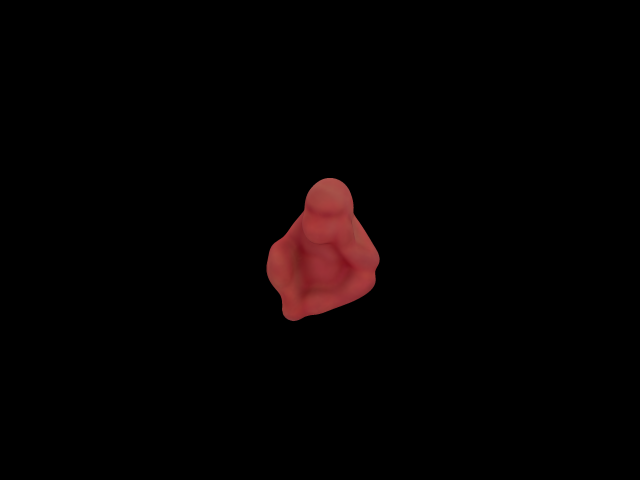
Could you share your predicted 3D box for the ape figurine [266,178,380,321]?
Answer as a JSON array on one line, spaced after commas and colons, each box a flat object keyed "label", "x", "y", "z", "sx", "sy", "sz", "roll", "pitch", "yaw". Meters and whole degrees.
[{"label": "ape figurine", "x": 0.004, "y": 0.001, "z": 0.400, "sx": 0.077, "sy": 0.092, "sz": 0.076, "roll": 9, "pitch": 30, "yaw": 17}]
